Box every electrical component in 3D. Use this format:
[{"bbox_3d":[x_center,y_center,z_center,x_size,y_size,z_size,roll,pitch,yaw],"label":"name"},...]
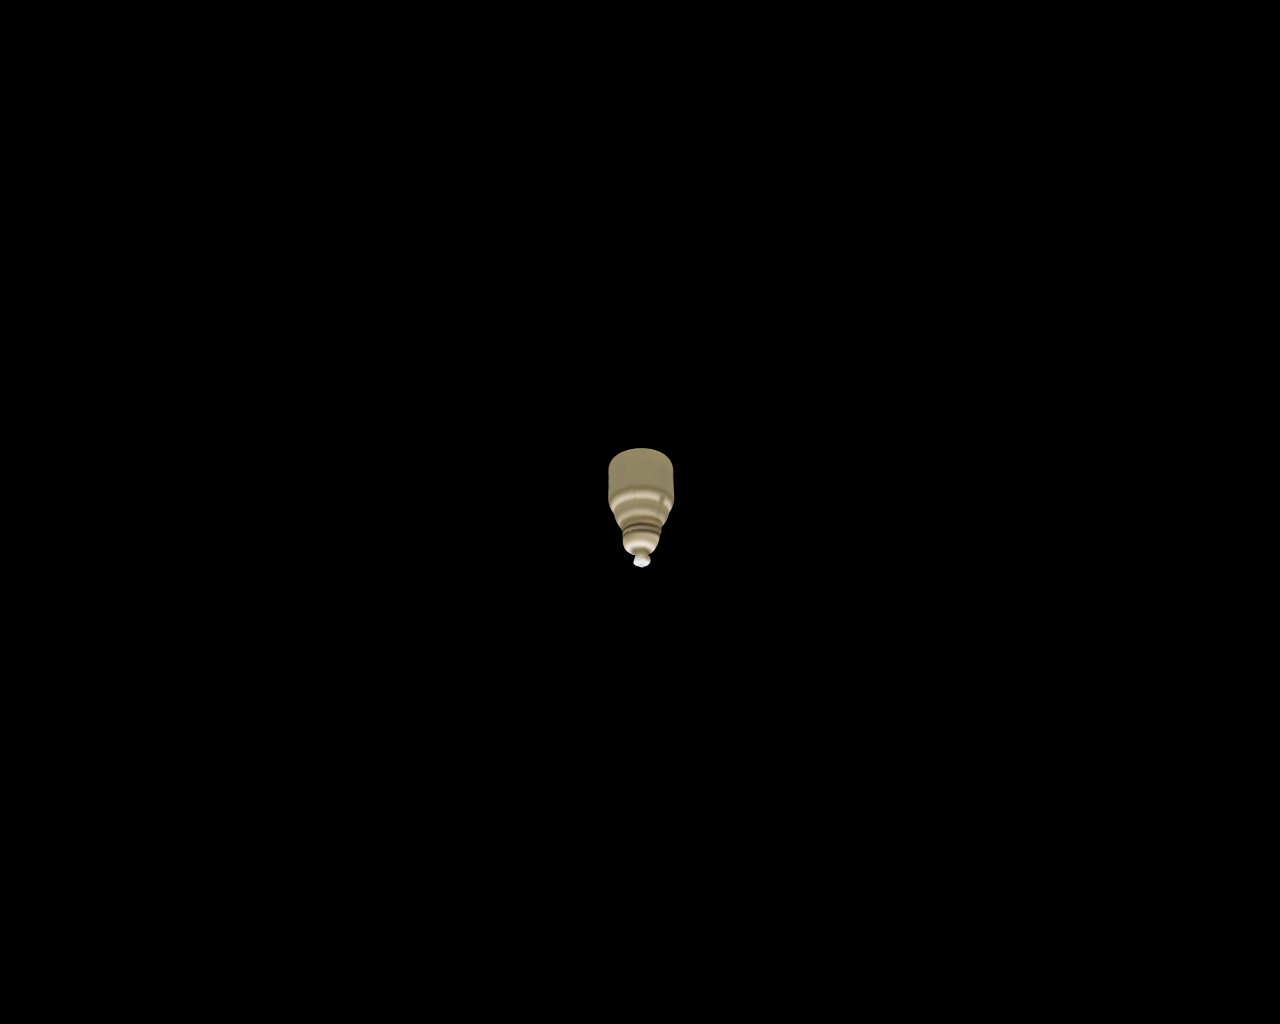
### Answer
[{"bbox_3d":[0.001,-0.003,0.650,0.040,0.078,0.040,0,-31,0],"label":"electrical component"}]
